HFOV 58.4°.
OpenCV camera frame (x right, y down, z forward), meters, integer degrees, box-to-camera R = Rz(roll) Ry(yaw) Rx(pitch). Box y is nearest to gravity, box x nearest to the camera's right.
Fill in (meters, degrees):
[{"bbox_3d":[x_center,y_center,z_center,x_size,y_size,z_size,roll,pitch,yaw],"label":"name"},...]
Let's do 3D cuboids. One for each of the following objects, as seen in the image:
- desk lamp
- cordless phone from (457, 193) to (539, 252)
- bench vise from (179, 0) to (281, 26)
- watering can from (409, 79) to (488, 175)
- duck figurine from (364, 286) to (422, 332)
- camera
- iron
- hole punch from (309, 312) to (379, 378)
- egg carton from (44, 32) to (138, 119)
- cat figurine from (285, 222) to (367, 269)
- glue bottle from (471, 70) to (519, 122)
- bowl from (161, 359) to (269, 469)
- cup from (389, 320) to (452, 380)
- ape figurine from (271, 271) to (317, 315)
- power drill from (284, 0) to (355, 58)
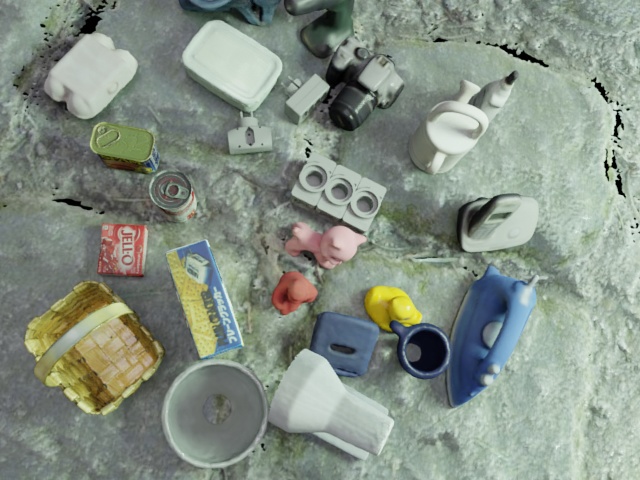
[{"bbox_3d":[0.023,0.261,0.882,0.203,0.213,0.118,28,77,-1],"label":"desk lamp"},{"bbox_3d":[0.327,-0.042,0.998,0.147,0.185,0.094,-10,80,-9],"label":"cordless phone"},{"bbox_3d":[-0.152,-0.478,1.003,0.207,0.219,0.121,-14,81,-10],"label":"bench vise"},{"bbox_3d":[0.230,-0.201,1.012,0.101,0.194,0.173,3,78,-6],"label":"watering can"},{"bbox_3d":[0.130,0.117,0.991,0.104,0.086,0.077,32,77,0],"label":"duck figurine"},{"bbox_3d":[0.066,-0.282,1.054,0.143,0.100,0.137,37,77,1],"label":"camera"},{"bbox_3d":[0.297,0.171,0.974,0.118,0.141,0.258,26,77,-2],"label":"iron"},{"bbox_3d":[0.039,0.177,0.964,0.108,0.091,0.101,14,77,-4],"label":"hole punch"},{"bbox_3d":[-0.401,-0.289,1.010,0.107,0.069,0.150,36,77,1],"label":"egg carton"},{"bbox_3d":[0.009,0.004,0.981,0.128,0.117,0.067,18,77,-3],"label":"cat figurine"},{"bbox_3d":[0.319,-0.262,1.047,0.037,0.173,0.078,18,77,-3],"label":"glue bottle"},{"bbox_3d":[-0.166,0.276,0.926,0.167,0.074,0.167,1,79,-7],"label":"bowl"},{"bbox_3d":[0.157,0.182,0.977,0.118,0.095,0.092,40,77,2],"label":"cup"},{"bbox_3d":[-0.042,0.088,0.971,0.078,0.092,0.076,5,78,-6],"label":"ape figurine"},{"bbox_3d":[0.023,-0.420,1.021,0.230,0.208,0.075,-41,86,-13],"label":"power drill"}]
